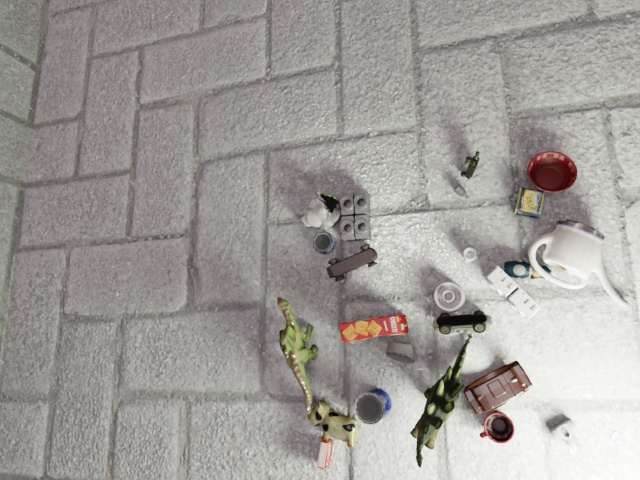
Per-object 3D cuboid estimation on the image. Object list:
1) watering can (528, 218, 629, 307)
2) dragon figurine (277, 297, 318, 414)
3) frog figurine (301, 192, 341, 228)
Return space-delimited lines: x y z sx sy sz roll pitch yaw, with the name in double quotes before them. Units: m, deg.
"watering can" 0.869 0.064 1.697 0.348 0.103 0.225 24 85 9
"dragon figurine" -0.099 0.399 1.848 0.121 0.239 0.419 -19 60 14
"frog figurine" 0.006 -0.102 2.036 0.138 0.124 0.156 46 131 13
